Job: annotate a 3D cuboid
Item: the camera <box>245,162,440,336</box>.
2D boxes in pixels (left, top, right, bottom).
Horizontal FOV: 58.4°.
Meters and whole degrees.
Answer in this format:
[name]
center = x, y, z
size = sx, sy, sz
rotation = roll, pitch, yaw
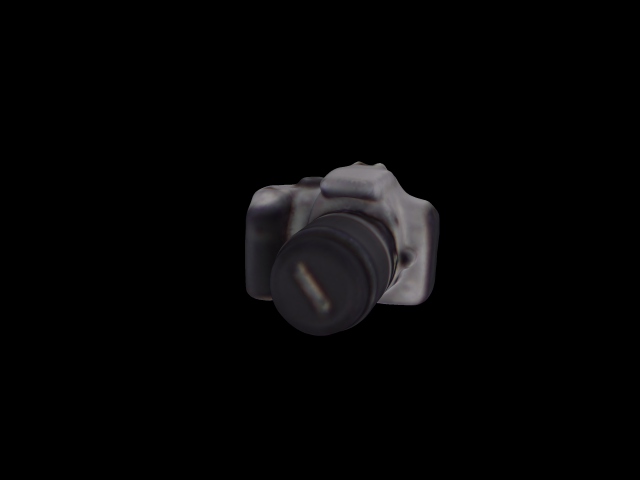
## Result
[camera]
center = 0.004, 0.001, 0.400
size = 0.142, 0.101, 0.137
rotation = 6, 17, 19
